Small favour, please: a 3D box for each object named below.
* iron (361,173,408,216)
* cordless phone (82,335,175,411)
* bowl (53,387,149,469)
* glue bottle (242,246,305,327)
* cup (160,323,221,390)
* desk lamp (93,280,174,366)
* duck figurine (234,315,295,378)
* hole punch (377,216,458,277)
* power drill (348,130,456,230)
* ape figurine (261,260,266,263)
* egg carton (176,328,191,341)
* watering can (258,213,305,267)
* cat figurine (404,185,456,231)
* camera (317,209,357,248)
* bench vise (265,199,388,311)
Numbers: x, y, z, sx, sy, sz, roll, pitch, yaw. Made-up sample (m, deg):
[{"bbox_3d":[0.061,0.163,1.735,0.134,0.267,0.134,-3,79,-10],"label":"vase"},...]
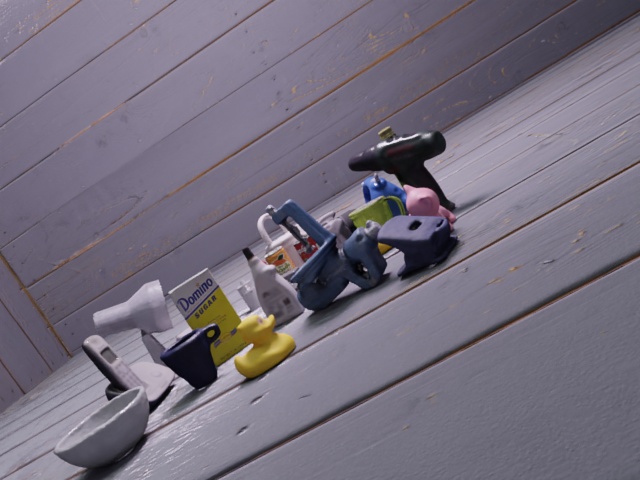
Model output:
[{"bbox_3d":[0.152,-0.106,1.505,0.119,0.141,0.258,-33,7,-7],"label":"iron"},{"bbox_3d":[-0.388,0.255,1.155,0.094,0.185,0.147,-31,7,10],"label":"cordless phone"},{"bbox_3d":[-0.348,0.324,0.955,0.167,0.075,0.167,-31,7,5],"label":"bowl"},{"bbox_3d":[-0.105,0.086,1.153,0.078,0.173,0.037,-30,8,16],"label":"glue bottle"},{"bbox_3d":[-0.221,0.218,1.060,0.118,0.095,0.091,-34,7,-13],"label":"cup"},{"bbox_3d":[-0.412,0.227,1.335,0.203,0.213,0.117,-34,8,-15],"label":"desk lamp"},{"bbox_3d":[-0.103,0.167,0.941,0.105,0.086,0.077,-34,8,-19],"label":"duck figurine"},{"bbox_3d":[0.165,-0.006,0.964,0.101,0.091,0.109,-26,9,37],"label":"hole punch"},{"bbox_3d":[0.192,-0.134,1.253,0.229,0.208,0.076,-26,9,38],"label":"power drill"},{"bbox_3d":[-0.151,0.098,1.598,0.076,0.092,0.078,-28,8,30],"label":"ape figurine"},{"bbox_3d":[-0.264,0.224,1.310,0.107,0.069,0.150,-36,8,-31],"label":"egg carton"},{"bbox_3d":[-0.091,0.010,1.529,0.172,0.194,0.101,-29,8,23],"label":"watering can"},{"bbox_3d":[0.201,-0.062,1.087,0.067,0.118,0.128,-29,8,20],"label":"cat figurine"},{"bbox_3d":[0.057,-0.037,1.605,0.137,0.101,0.143,-33,7,-9],"label":"camera"},{"bbox_3d":[0.010,0.002,1.051,0.207,0.220,0.121,-31,7,7],"label":"bench vise"}]
